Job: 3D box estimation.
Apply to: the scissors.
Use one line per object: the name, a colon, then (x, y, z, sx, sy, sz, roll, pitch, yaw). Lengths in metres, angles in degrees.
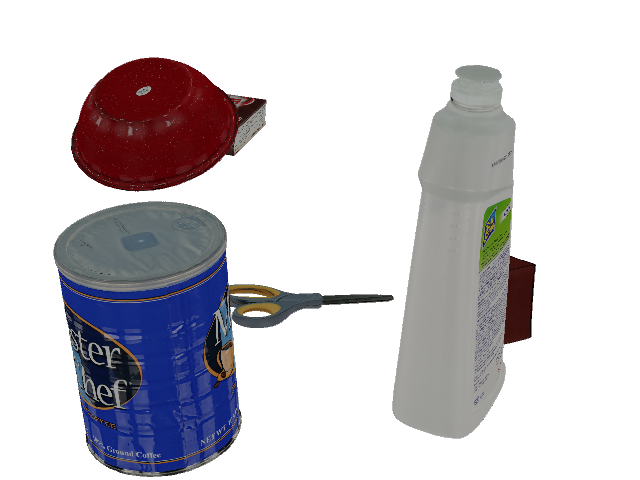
scissors: (-0.015, 0.075, 1.192, 0.201, 0.016, 0.096, 5, 23, -2)

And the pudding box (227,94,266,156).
pudding box: (-0.123, -0.140, 1.255, 0.090, 0.039, 0.113, 9, 29, 13)

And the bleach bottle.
bleach bottle: (0.095, 0.005, 0.709, 0.068, 0.251, 0.102, 14, 32, 21)

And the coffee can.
coffee can: (-0.105, 0.060, 0.667, 0.103, 0.140, 0.103, -2, 28, 1)

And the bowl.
bowl: (-0.160, -0.121, 0.995, 0.162, 0.162, 0.055, 0, -41, 7)

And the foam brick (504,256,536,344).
foam brick: (0.173, 0.057, 1.047, 0.051, 0.078, 0.053, -11, 19, -34)
